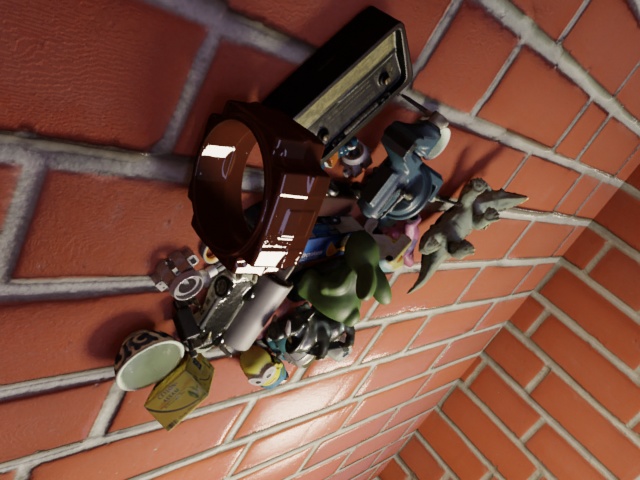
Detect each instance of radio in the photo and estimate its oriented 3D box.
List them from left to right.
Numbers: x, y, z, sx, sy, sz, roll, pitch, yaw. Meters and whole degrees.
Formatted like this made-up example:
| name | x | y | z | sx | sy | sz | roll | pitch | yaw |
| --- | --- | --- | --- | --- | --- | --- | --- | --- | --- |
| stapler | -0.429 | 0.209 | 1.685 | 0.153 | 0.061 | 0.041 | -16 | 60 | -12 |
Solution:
| name | x | y | z | sx | sy | sz | roll | pitch | yaw |
| --- | --- | --- | --- | --- | --- | --- | --- | --- | --- |
| radio | 0.033 | -0.225 | 0.813 | 0.229 | 0.073 | 0.131 | -42 | 149 | -3 |

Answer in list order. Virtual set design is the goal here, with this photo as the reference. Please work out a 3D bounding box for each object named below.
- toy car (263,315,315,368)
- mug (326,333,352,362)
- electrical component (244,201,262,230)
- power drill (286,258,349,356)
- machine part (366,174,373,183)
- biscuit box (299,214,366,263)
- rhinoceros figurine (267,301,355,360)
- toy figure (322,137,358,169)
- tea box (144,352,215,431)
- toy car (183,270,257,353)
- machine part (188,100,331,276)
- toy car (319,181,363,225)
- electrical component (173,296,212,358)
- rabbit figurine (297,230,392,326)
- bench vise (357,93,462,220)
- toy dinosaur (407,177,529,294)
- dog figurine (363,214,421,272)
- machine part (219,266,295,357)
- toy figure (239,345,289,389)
| name | x | y | z | sx | sy | sz | roll | pitch | yaw |
| --- | --- | --- | --- | --- | --- | --- | --- | --- | --- |
| toy car | -0.055 | 0.250 | 1.256 | 0.109 | 0.103 | 0.161 | -37 | 147 | -10 |
| mug | 0.021 | 0.260 | 1.351 | 0.109 | 0.107 | 0.080 | -41 | 148 | -10 |
| electrical component | -0.089 | -0.042 | 0.916 | 0.075 | 0.048 | 0.119 | -35 | 148 | -16 |
| power drill | 0.028 | 0.144 | 1.182 | 0.232 | 0.086 | 0.207 | -5 | 106 | -38 |
| machine part | 0.138 | -0.108 | 1.115 | 0.139 | 0.039 | 0.084 | -12 | 129 | -39 |
| biscuit box | -0.002 | -0.003 | 1.052 | 0.202 | 0.059 | 0.062 | -9 | 135 | -44 |
| rhinoceros figurine | -0.013 | 0.177 | 1.073 | 0.190 | 0.073 | 0.112 | -7 | 102 | -31 |
| toy figure | -0.004 | -0.131 | 0.893 | 0.154 | 0.064 | 0.057 | -40 | 133 | -6 |
| tea box | -0.255 | 0.269 | 0.995 | 0.098 | 0.068 | 0.170 | -41 | -172 | -6 |
| toy car | -0.189 | 0.130 | 1.001 | 0.073 | 0.056 | 0.201 | 15 | 115 | -48 |
| machine part | -0.092 | -0.070 | 0.718 | 0.087 | 0.202 | 0.200 | 1 | 121 | -40 |
| toy car | 0.018 | -0.072 | 0.980 | 0.089 | 0.053 | 0.202 | -42 | 163 | 23 |
| electrical component | -0.226 | 0.149 | 0.946 | 0.045 | 0.102 | 0.078 | -19 | 164 | -26 |
| rabbit figurine | 0.057 | 0.068 | 1.024 | 0.121 | 0.159 | 0.170 | 10 | 115 | -44 |
| bench vise | 0.175 | -0.126 | 0.998 | 0.240 | 0.129 | 0.223 | 17 | 103 | -53 |
| toy dinosaur | 0.323 | -0.019 | 1.303 | 0.405 | 0.131 | 0.192 | -41 | 172 | -7 |
| dog figurine | 0.162 | 0.018 | 1.213 | 0.191 | 0.109 | 0.219 | -60 | 159 | -21 |
| machine part | -0.128 | 0.131 | 1.050 | 0.079 | 0.079 | 0.243 | 10 | 121 | -54 |
| toy figure | -0.131 | 0.299 | 1.249 | 0.082 | 0.089 | 0.180 | -54 | 159 | -8 |
